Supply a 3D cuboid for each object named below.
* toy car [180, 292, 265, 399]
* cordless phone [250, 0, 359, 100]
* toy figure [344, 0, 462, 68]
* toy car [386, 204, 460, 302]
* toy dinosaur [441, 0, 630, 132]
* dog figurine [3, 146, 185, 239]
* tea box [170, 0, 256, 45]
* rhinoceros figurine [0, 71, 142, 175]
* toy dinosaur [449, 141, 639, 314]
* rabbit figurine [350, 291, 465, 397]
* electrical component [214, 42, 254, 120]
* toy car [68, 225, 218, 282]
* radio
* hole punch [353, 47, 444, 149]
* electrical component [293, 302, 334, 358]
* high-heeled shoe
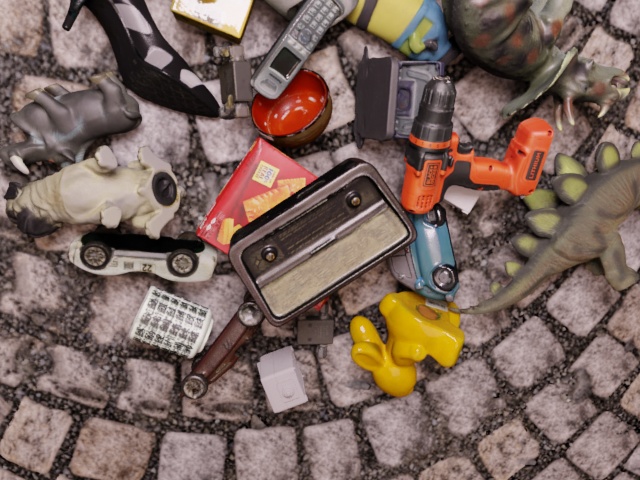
[{"bbox_3d":[-0.137,0.155,0.798,0.053,0.089,0.202,36,95,-9],"label":"toy car"},{"bbox_3d":[-0.053,-0.279,0.667,0.146,0.089,0.184,25,105,-46],"label":"cordless phone"},{"bbox_3d":[0.110,-0.300,0.732,0.180,0.082,0.089,35,95,-16],"label":"toy figure"},{"bbox_3d":[0.148,0.018,0.800,0.103,0.109,0.161,-13,96,14],"label":"toy car"},{"bbox_3d":[0.234,-0.282,0.686,0.404,0.131,0.192,21,90,-31],"label":"toy dinosaur"},{"bbox_3d":[-0.307,-0.056,0.740,0.191,0.172,0.121,-7,77,30],"label":"dog figurine"},{"bbox_3d":[-0.121,-0.355,0.695,0.098,0.068,0.169,20,99,-12],"label":"tea box"},{"bbox_3d":[-0.335,-0.154,0.718,0.190,0.073,0.112,-23,115,-3],"label":"rhinoceros figurine"},{"bbox_3d":[0.402,-0.022,0.824,0.198,0.105,0.471,44,85,-6],"label":"toy dinosaur"},{"bbox_3d":[0.125,0.172,0.828,0.162,0.122,0.173,13,120,-7],"label":"rabbit figurine"},{"bbox_3d":[-0.119,-0.213,0.719,0.045,0.078,0.102,-10,110,-30],"label":"electrical component"},{"bbox_3d":[-0.248,0.020,0.760,0.202,0.074,0.056,5,115,-8],"label":"toy car"},{"bbox_3d":[-0.001,-0.002,0.715,0.230,0.073,0.131,-33,106,-1],"label":"radio"},{"bbox_3d":[0.105,-0.193,0.740,0.092,0.116,0.142,-7,108,-22],"label":"hole punch"},{"bbox_3d":[-0.011,0.142,0.846,0.063,0.021,0.094,-1,103,-7],"label":"electrical component"},{"bbox_3d":[-0.223,-0.276,0.717,0.248,0.086,0.145,30,63,-32],"label":"high-heeled shoe"}]
